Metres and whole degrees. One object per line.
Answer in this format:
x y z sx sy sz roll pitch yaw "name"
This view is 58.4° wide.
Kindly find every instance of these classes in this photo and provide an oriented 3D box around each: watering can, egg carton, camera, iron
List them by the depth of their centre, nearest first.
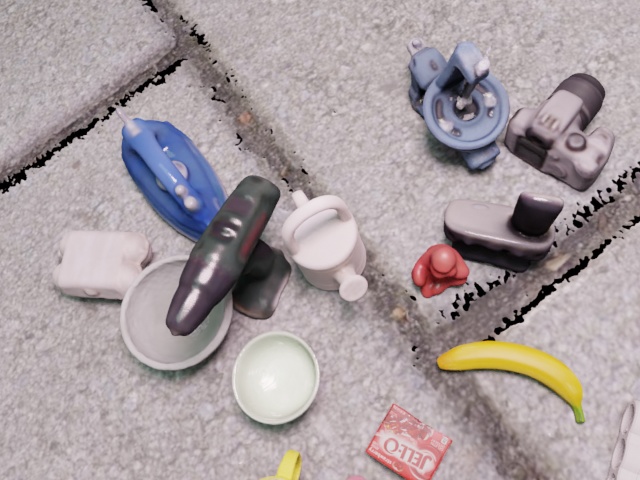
0.009 0.002 0.770 0.172 0.194 0.101 36 80 20 "watering can"
0.360 -0.168 0.817 0.143 0.101 0.137 37 81 20 "camera"
-0.220 -0.092 0.873 0.119 0.142 0.257 -40 69 -5 "iron"
-0.336 0.038 0.886 0.150 0.069 0.107 1 71 11 "egg carton"

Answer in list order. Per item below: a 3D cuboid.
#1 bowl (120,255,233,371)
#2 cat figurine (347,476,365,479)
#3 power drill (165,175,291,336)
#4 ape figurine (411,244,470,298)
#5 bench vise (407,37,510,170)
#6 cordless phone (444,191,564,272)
-0.197 0.110 0.833 0.167 0.075 0.167 -3 70 9 "bowl"
0.079 0.327 0.683 0.127 0.118 0.067 5 72 12 "cat figurine"
-0.109 0.038 0.770 0.075 0.209 0.230 17 75 16 "power drill"
0.166 0.036 0.784 0.077 0.092 0.076 13 73 15 "ape figurine"
0.176 -0.214 0.802 0.207 0.220 0.121 41 82 20 "bench vise"
0.237 -0.034 0.746 0.147 0.185 0.094 10 73 14 "cordless phone"
